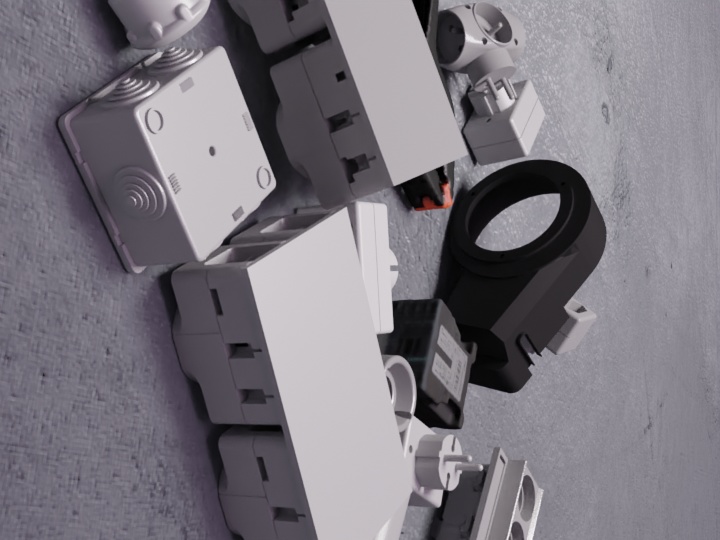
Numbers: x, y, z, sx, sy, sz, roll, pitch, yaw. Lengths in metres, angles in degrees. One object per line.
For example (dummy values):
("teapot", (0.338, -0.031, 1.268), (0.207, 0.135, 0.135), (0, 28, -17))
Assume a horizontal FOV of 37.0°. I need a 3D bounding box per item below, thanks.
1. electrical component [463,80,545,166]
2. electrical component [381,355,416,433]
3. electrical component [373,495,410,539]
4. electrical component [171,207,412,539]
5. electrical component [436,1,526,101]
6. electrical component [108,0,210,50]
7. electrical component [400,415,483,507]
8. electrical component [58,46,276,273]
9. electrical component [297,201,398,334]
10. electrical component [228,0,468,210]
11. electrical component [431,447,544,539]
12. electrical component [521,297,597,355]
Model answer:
("electrical component", (0.117, -0.141, 0.918), (0.076, 0.047, 0.065), (60, 39, -29))
("electrical component", (0.005, 0.081, 0.702), (0.055, 0.047, 0.055), (11, 78, -59))
("electrical component", (0.002, 0.175, 0.690), (0.043, 0.043, 0.081), (54, 43, -42))
("electrical component", (-0.038, 0.070, 0.618), (0.105, 0.060, 0.186), (-36, 118, -55))
("electrical component", (0.101, -0.170, 0.863), (0.077, 0.044, 0.079), (-10, 71, -44))
("electrical component", (-0.109, -0.145, 0.539), (0.062, 0.048, 0.048), (57, 40, -29))
("electrical component", (0.045, 0.131, 0.735), (0.066, 0.077, 0.047), (44, 50, -49))
("electrical component", (-0.093, -0.058, 0.549), (0.099, 0.048, 0.099), (-52, 130, -48))
("electrical component", (0.000, 0.000, 0.703), (0.076, 0.047, 0.083), (-1, 87, -60))
("electrical component", (-0.013, -0.139, 0.652), (0.105, 0.060, 0.186), (-28, 99, -57))
("electrical component", (0.092, 0.208, 0.820), (0.078, 0.063, 0.121), (58, 40, -39))
("electrical component", (0.144, 0.047, 0.927), (0.047, 0.083, 0.075), (-5, 129, -60))
